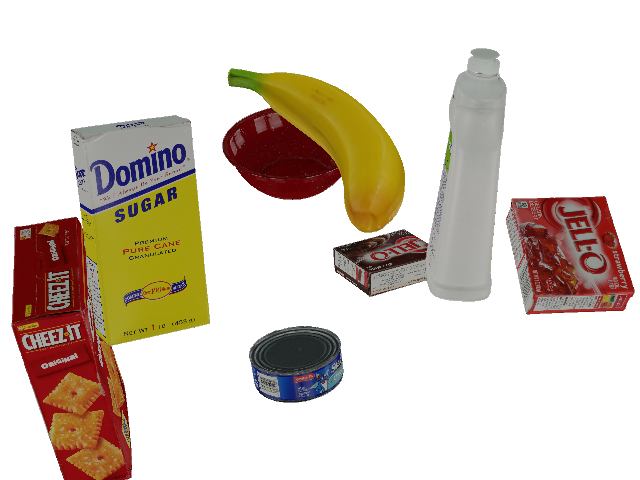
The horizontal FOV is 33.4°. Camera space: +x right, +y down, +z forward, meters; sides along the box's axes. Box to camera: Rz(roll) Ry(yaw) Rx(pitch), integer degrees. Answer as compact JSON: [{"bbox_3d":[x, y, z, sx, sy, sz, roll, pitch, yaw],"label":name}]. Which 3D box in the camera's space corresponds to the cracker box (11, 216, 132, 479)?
[{"bbox_3d":[-0.241,0.110,1.041,0.072,0.214,0.164,-12,35,-8],"label":"cracker box"}]

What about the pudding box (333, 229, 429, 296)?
[{"bbox_3d":[0.086,0.027,1.356,0.113,0.039,0.090,-17,27,-25],"label":"pudding box"}]

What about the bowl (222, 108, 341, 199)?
[{"bbox_3d":[-0.032,-0.095,1.242,0.162,0.055,0.162,-2,37,1],"label":"bowl"}]

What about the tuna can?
[{"bbox_3d":[-0.022,0.115,0.991,0.086,0.034,0.086,-7,24,3],"label":"tuna can"}]

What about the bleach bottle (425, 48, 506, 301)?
[{"bbox_3d":[0.153,-0.069,1.088,0.068,0.251,0.102,3,30,-1],"label":"bleach bottle"}]

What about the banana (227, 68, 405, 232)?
[{"bbox_3d":[0.009,-0.059,0.656,0.069,0.037,0.198,-14,36,-22],"label":"banana"}]

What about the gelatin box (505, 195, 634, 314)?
[{"bbox_3d":[0.180,0.009,0.777,0.073,0.089,0.030,-1,-36,-5],"label":"gelatin box"}]

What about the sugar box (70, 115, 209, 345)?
[{"bbox_3d":[-0.147,-0.009,0.881,0.093,0.176,0.048,-12,19,-25],"label":"sugar box"}]
